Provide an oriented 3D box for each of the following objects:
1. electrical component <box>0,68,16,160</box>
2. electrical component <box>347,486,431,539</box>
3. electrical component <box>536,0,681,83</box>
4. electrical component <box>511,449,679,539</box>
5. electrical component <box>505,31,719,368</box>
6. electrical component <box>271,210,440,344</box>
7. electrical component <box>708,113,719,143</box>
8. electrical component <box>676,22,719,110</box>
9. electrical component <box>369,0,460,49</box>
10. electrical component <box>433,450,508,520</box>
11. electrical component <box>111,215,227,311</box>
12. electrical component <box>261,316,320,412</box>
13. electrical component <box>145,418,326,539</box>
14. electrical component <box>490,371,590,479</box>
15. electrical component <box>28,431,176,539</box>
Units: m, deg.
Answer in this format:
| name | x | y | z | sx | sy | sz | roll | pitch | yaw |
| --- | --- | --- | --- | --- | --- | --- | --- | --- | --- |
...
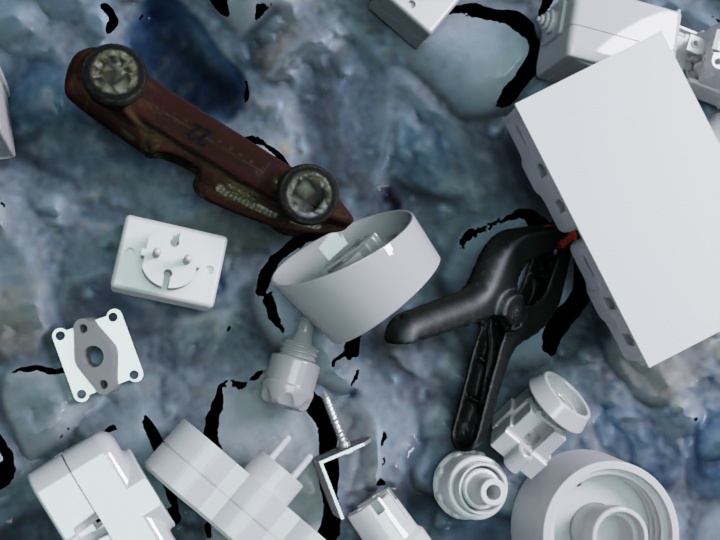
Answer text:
| name | x | y | z | sx | sy | sz | roll | pitch | yaw |
| --- | --- | --- | --- | --- | --- | --- | --- | --- | --- |
| electrical component | -0.267 | -0.094 | 0.640 | 0.109 | 0.109 | 0.056 | -8 | 89 | -13 |
| electrical component | 0.019 | 0.172 | 0.712 | 0.040 | 0.040 | 0.046 | -34 | 87 | -14 |
| electrical component | 0.170 | -0.159 | 0.768 | 0.096 | 0.062 | 0.061 | 12 | 82 | -11 |
| electrical component | 0.164 | 0.178 | 0.732 | 0.108 | 0.060 | 0.108 | 1 | 84 | -13 |
| electrical component | 0.185 | -0.044 | 0.708 | 0.105 | 0.060 | 0.186 | -27 | 89 | -3 |
| electrical component | 0.000 | 0.000 | 0.697 | 0.099 | 0.099 | 0.064 | -41 | 100 | -13 |
| electrical component | 0.249 | -0.080 | 0.789 | 0.065 | 0.044 | 0.044 | -33 | 92 | -9 |
| electrical component | 0.265 | -0.151 | 0.787 | 0.081 | 0.064 | 0.042 | 18 | 82 | -10 |
| electrical component | 0.056 | -0.207 | 0.740 | 0.047 | 0.076 | 0.083 | 40 | 78 | -6 |
| electrical component | 0.078 | 0.145 | 0.716 | 0.048 | 0.062 | 0.048 | 1 | 84 | -13 |
| electrical component | -0.120 | -0.005 | 0.679 | 0.066 | 0.077 | 0.047 | 13 | 82 | -11 |
| electrical component | -0.042 | 0.061 | 0.712 | 0.035 | 0.035 | 0.061 | 19 | 78 | -10 |
| electrical component | -0.062 | 0.141 | 0.690 | 0.138 | 0.052 | 0.073 | 42 | 77 | -5 |
| electrical component | 0.121 | 0.102 | 0.727 | 0.048 | 0.066 | 0.055 | 40 | 111 | -6 |
| electrical component | -0.155 | 0.150 | 0.667 | 0.059 | 0.054 | 0.095 | -31 | 92 | -14 |
